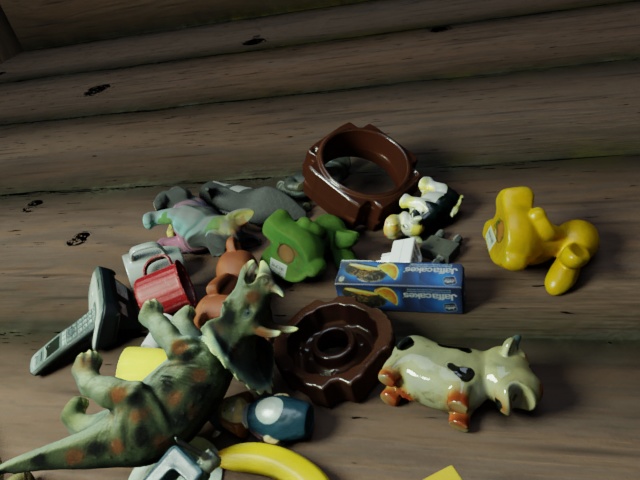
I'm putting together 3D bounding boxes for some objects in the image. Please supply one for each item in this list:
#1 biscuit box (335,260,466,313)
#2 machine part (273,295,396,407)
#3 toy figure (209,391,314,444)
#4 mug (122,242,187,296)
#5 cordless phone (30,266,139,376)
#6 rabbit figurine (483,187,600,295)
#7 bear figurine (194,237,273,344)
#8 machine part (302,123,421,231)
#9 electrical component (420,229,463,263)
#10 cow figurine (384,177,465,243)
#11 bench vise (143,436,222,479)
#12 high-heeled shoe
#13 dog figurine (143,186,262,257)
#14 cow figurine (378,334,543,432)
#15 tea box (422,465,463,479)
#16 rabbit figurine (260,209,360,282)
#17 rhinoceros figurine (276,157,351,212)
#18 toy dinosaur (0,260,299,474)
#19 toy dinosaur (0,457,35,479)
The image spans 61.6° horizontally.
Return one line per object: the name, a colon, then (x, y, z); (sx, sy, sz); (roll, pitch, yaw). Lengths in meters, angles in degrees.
biscuit box: (0.129, 0.074, 0.862); (0.203, 0.062, 0.059); (0, 39, 18)
machine part: (0.022, 0.160, 0.788); (0.179, 0.055, 0.179); (-9, 36, 7)
toy figure: (-0.085, 0.234, 0.721); (0.155, 0.057, 0.064); (-1, 20, 18)
mug: (-0.309, 0.043, 1.007); (0.107, 0.109, 0.081); (-17, 43, -22)
cordless phone: (-0.418, 0.146, 0.932); (0.184, 0.088, 0.147); (-35, 39, -3)
rabbit figurine: (0.367, -0.001, 0.854); (0.173, 0.121, 0.162); (4, 39, -8)
bear figurine: (-0.124, 0.087, 0.884); (0.132, 0.120, 0.196); (3, 34, 15)
machine part: (0.082, -0.131, 1.069); (0.201, 0.087, 0.201); (40, 59, 17)
electrical component: (0.210, 0.016, 0.949); (0.063, 0.021, 0.094); (19, 48, 36)
cow figurine: (0.195, -0.046, 1.003); (0.098, 0.068, 0.167); (25, 52, 32)
bench vise: (-0.210, 0.316, 0.580); (0.224, 0.128, 0.240); (29, 70, 33)
high-heeled shoe: (-0.148, -0.075, 1.171); (0.249, 0.086, 0.145); (17, -4, 1)
dog figurine: (-0.226, -0.036, 1.087); (0.219, 0.108, 0.192); (-1, 35, 9)
cow figurine: (0.186, 0.175, 0.699); (0.195, 0.085, 0.127); (10, 48, 29)
tea box: (0.091, 0.319, 0.544); (0.170, 0.068, 0.098); (-24, 38, -13)
rabbit figurine: (-0.002, -0.003, 0.967); (0.159, 0.121, 0.170); (18, 31, 30)
rhinoceros figurine: (-0.005, -0.134, 1.181); (0.190, 0.073, 0.112); (-32, 34, -24)
toy dinosaur: (-0.198, 0.196, 0.675); (0.192, 0.131, 0.405); (34, 68, 27)
toy dinosaur: (-0.468, 0.345, 0.656); (0.199, 0.104, 0.472); (-25, 33, -10)
